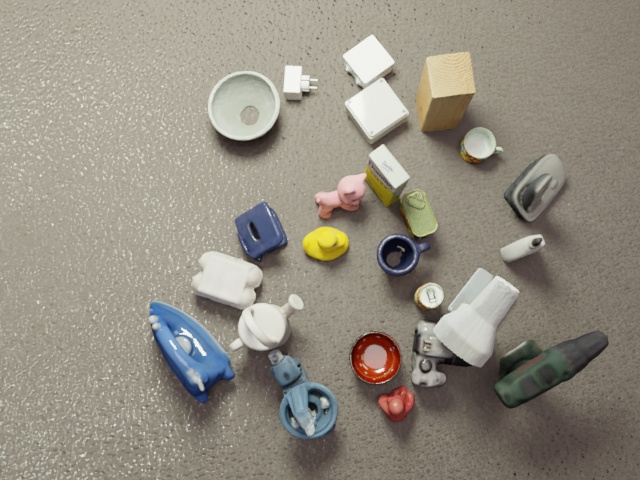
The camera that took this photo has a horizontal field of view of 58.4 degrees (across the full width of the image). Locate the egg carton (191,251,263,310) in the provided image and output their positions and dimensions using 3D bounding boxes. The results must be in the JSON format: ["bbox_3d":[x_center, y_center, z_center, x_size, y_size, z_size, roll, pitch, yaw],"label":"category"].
[{"bbox_3d":[-0.208,0.089,1.284,0.150,0.069,0.107,16,83,5],"label":"egg carton"}]

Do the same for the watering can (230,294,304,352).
[{"bbox_3d":[-0.115,0.177,1.204,0.101,0.194,0.173,33,85,7],"label":"watering can"}]

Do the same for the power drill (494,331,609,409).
[{"bbox_3d":[0.447,0.253,1.159,0.229,0.208,0.075,-34,81,-2],"label":"power drill"}]

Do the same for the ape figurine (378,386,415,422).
[{"bbox_3d":[0.163,0.351,1.217,0.077,0.092,0.076,10,82,4],"label":"ape figurine"}]

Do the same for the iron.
[{"bbox_3d":[-0.305,0.228,1.232,0.118,0.141,0.258,-42,82,-3],"label":"iron"}]

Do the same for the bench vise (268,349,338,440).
[{"bbox_3d":[-0.052,0.328,1.167,0.207,0.220,0.121,38,85,7],"label":"bench vise"}]

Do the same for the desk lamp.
[{"bbox_3d":[0.324,0.152,1.177,0.118,0.213,0.203,37,85,7],"label":"desk lamp"}]

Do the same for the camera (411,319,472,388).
[{"bbox_3d":[0.267,0.248,1.223,0.136,0.101,0.143,7,82,4],"label":"camera"}]

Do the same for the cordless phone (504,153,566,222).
[{"bbox_3d":[0.479,-0.124,1.223,0.094,0.185,0.148,38,85,8],"label":"cordless phone"}]

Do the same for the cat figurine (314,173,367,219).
[{"bbox_3d":[0.049,-0.101,1.274,0.128,0.118,0.067,-18,81,0],"label":"cat figurine"}]

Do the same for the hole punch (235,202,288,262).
[{"bbox_3d":[-0.135,-0.018,1.285,0.101,0.091,0.108,-26,81,-1],"label":"hole punch"}]

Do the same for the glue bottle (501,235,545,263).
[{"bbox_3d":[0.439,0.013,1.211,0.078,0.173,0.037,-23,81,0],"label":"glue bottle"}]

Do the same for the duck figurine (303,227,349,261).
[{"bbox_3d":[0.012,0.005,1.277,0.104,0.086,0.077,-4,82,2],"label":"duck figurine"}]

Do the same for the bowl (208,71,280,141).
[{"bbox_3d":[-0.172,-0.302,1.335,0.167,0.075,0.167,0,82,3],"label":"bowl"}]

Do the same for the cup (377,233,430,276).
[{"bbox_3d":[0.181,0.033,1.260,0.117,0.095,0.092,-18,81,0],"label":"cup"}]
